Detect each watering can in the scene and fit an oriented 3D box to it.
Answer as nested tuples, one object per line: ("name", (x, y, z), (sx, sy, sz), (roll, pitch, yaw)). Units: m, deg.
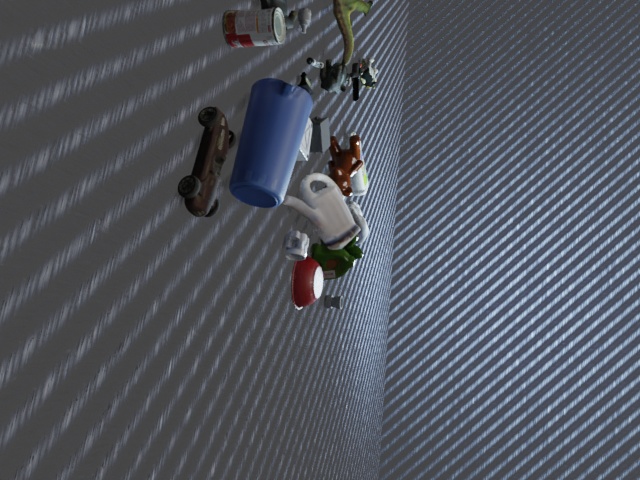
("watering can", (0.004, -0.071, 1.413), (0.224, 0.103, 0.352), (60, 27, -4))

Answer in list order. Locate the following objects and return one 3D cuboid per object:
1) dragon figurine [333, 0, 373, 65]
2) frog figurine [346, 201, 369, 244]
("dragon figurine", (0.053, -0.763, 1.577), (0.240, 0.121, 0.418), (33, 55, -44))
("frog figurine", (0.130, -0.067, 1.881), (0.135, 0.122, 0.163), (58, 44, -30))
